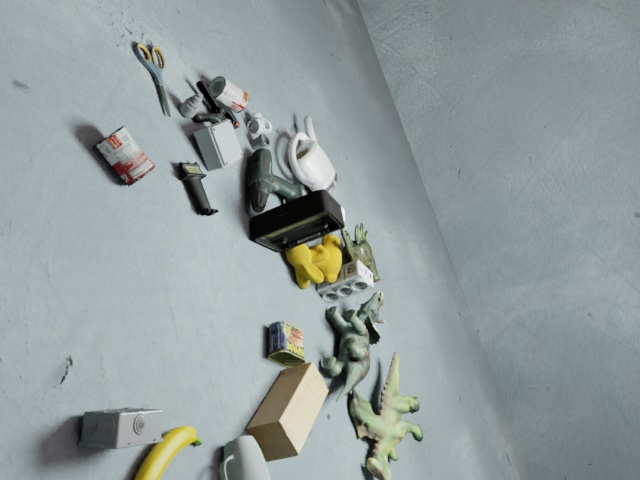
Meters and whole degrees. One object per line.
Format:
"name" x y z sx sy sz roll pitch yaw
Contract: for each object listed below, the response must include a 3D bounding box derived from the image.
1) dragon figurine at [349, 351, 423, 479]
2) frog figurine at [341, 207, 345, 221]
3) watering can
"dragon figurine" 0.178 0.495 1.503 0.240 0.121 0.420 32 40 -37
"frog figurine" 0.005 -0.080 1.581 0.137 0.158 0.124 65 24 -3
"watering can" -0.021 -0.282 1.762 0.221 0.103 0.356 54 29 -26
